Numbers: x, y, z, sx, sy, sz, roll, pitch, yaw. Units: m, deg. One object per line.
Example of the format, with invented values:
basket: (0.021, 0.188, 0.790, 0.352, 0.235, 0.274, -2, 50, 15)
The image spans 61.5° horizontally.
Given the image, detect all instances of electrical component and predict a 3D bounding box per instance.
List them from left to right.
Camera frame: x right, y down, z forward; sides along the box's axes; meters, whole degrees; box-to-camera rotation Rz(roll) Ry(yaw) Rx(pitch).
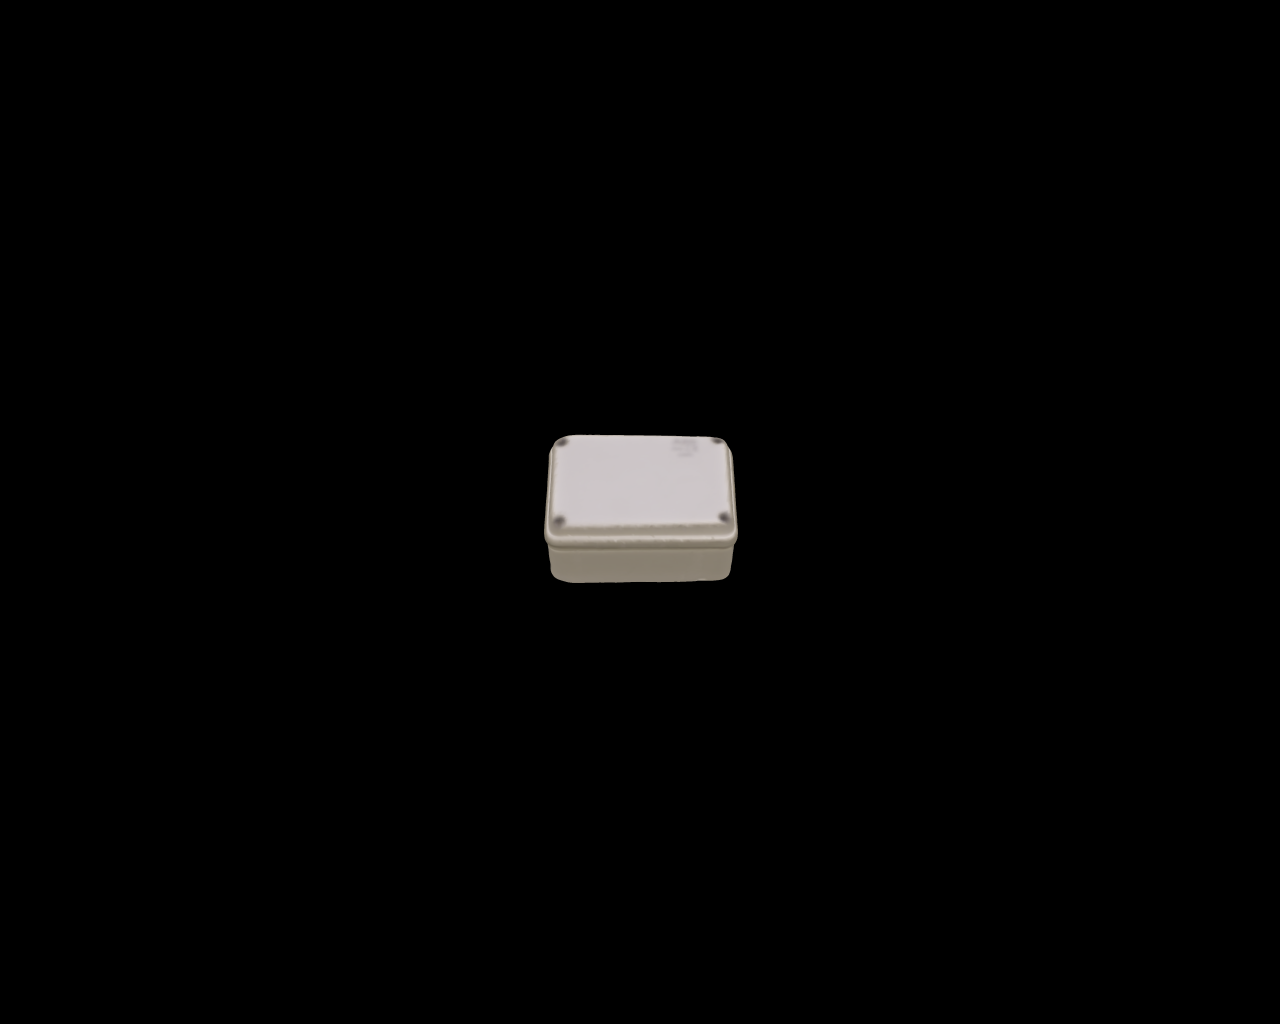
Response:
electrical component: (0.001, -0.003, 0.650, 0.113, 0.078, 0.057, 0, -37, 0)
